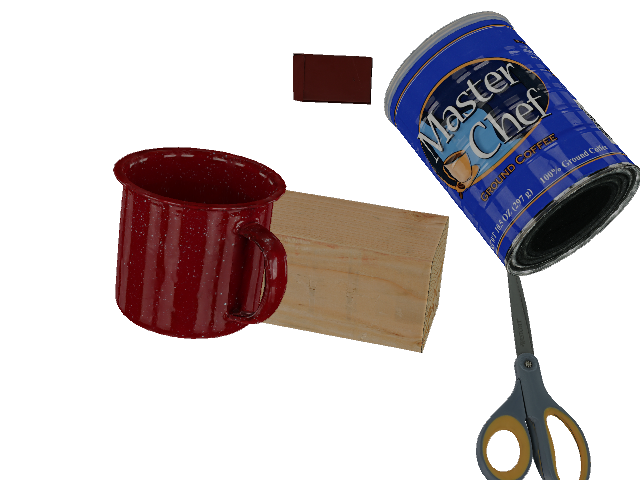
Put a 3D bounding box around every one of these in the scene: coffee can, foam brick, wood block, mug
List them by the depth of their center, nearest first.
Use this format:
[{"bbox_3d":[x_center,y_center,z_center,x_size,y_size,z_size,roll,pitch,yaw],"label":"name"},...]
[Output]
[{"bbox_3d":[-0.061,0.006,0.583,0.117,0.081,0.093,26,27,36],"label":"mug"},{"bbox_3d":[0.121,-0.063,0.688,0.102,0.140,0.103,-28,-26,-15],"label":"coffee can"},{"bbox_3d":[-0.003,0.019,0.912,0.206,0.090,0.090,10,27,12],"label":"wood block"},{"bbox_3d":[0.012,-0.175,1.155,0.078,0.051,0.053,0,11,-14],"label":"foam brick"}]

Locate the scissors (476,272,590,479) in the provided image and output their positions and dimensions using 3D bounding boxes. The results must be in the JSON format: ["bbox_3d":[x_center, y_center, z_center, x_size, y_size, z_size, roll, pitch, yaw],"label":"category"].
[{"bbox_3d":[0.151,0.113,0.857,0.096,0.202,0.016,-13,-29,-12],"label":"scissors"}]
